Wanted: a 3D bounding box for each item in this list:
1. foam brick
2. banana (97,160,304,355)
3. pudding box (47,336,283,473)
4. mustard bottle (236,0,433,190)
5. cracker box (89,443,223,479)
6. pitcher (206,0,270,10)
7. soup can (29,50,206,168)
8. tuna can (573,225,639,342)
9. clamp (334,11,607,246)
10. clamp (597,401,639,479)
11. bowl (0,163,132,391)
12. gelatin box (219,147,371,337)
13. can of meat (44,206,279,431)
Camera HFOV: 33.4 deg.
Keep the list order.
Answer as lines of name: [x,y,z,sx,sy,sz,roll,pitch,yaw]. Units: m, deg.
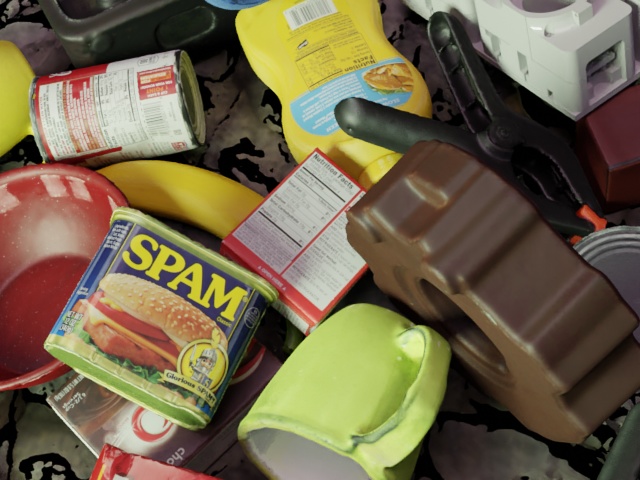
foam brick: [0.198,-0.059,0.643,0.078,0.053,0.051,-18,59,-1]
banana: [-0.069,-0.009,0.676,0.198,0.037,0.069,34,71,25]
pudding box: [-0.086,0.089,0.624,0.113,0.039,0.090,-44,63,-13]
mustard bottle: [0.019,-0.090,0.692,0.096,0.058,0.192,-22,59,-4]
cracker box: [-0.030,0.208,0.507,0.214,0.072,0.164,16,66,6]
pitcher: [-0.091,-0.264,0.697,0.149,0.145,0.243,-41,66,1]
soup can: [-0.134,-0.086,0.714,0.102,0.068,0.068,-10,60,5]
tuna can: [0.175,0.037,0.604,0.086,0.033,0.086,-5,60,8]
clamp: [0.103,-0.064,0.644,0.171,0.039,0.120,36,62,-4]
clamp: [0.117,0.174,0.437,0.210,0.036,0.165,-36,42,-7]
bowl: [-0.178,0.032,0.659,0.162,0.055,0.162,-8,55,11]
gelatin box: [-0.004,0.001,0.627,0.073,0.030,0.089,40,65,8]
can of meat: [-0.087,0.044,0.579,0.102,0.057,0.084,29,69,-8]
